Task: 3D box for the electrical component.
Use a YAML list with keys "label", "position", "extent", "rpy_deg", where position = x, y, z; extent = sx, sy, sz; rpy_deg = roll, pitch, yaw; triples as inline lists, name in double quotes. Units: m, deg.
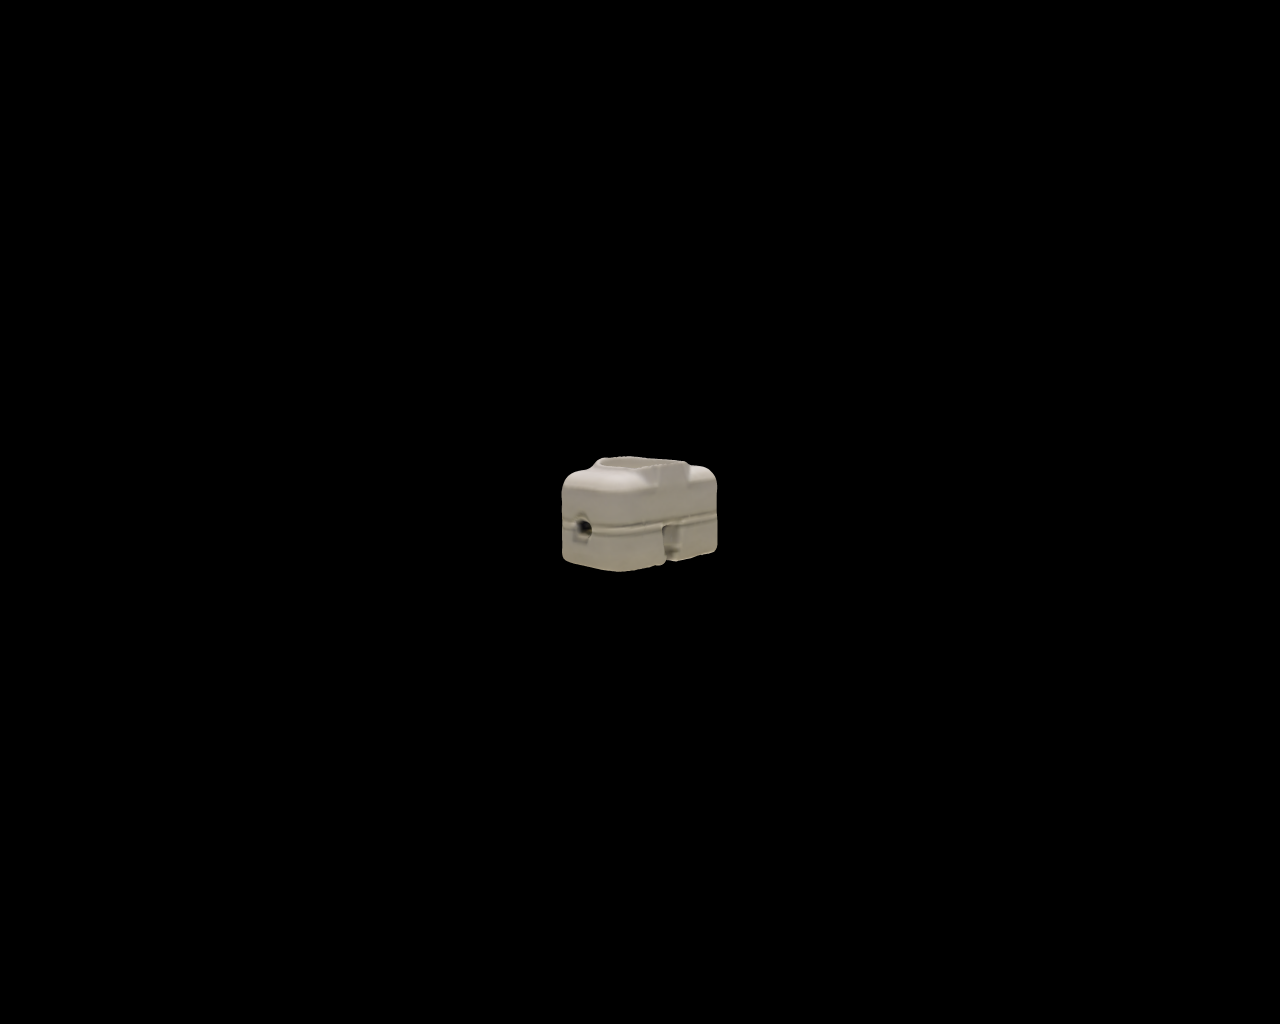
- label: "electrical component"
  position: [0.001, -0.003, 0.650]
  extent: [0.095, 0.059, 0.054]
  rpy_deg: [-8, 12, -43]
